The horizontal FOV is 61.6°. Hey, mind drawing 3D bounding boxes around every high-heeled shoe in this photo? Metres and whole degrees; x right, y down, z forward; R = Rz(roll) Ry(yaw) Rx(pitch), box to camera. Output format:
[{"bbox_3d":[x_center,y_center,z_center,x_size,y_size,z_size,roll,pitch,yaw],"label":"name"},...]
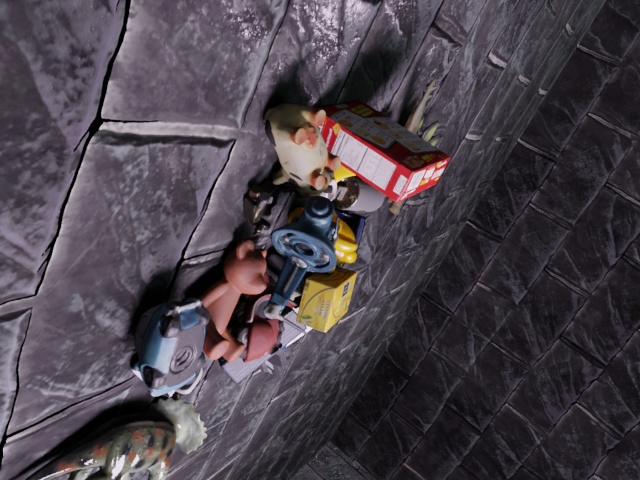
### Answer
[{"bbox_3d":[-0.025,0.057,1.198,0.145,0.086,0.248,-55,145,-19],"label":"high-heeled shoe"}]

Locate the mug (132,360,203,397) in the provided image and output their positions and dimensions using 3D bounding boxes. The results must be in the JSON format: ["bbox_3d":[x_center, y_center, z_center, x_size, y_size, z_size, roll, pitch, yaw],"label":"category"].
[{"bbox_3d":[-0.254,0.212,0.941,0.107,0.110,0.080,-57,157,-29],"label":"mug"}]

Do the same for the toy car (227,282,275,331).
[{"bbox_3d":[-0.150,0.160,1.130,0.202,0.056,0.073,-35,125,-40],"label":"toy car"}]

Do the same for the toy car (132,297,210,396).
[{"bbox_3d":[-0.247,0.158,0.858,0.109,0.103,0.161,-17,125,-55],"label":"toy car"}]

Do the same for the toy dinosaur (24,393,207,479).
[{"bbox_3d":[-0.349,0.376,0.981,0.192,0.131,0.404,-65,156,-5],"label":"toy dinosaur"}]

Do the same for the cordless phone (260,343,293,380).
[{"bbox_3d":[-0.096,0.263,1.428,0.184,0.089,0.146,-57,162,-27],"label":"cordless phone"}]

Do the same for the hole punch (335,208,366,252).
[{"bbox_3d":[0.064,-0.013,1.269,0.115,0.092,0.142,3,102,-69],"label":"hole punch"}]

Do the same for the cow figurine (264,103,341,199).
[{"bbox_3d":[-0.035,-0.136,0.866,0.085,0.127,0.194,-48,145,-18],"label":"cow figurine"}]

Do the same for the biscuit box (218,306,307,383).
[{"bbox_3d":[-0.131,0.226,1.195,0.203,0.059,0.062,-37,115,-6],"label":"biscuit box"}]

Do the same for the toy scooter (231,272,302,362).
[{"bbox_3d":[-0.102,0.151,1.058,0.075,0.135,0.183,165,-67,-66],"label":"toy scooter"}]

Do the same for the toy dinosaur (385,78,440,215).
[{"bbox_3d":[0.210,-0.203,1.309,0.198,0.105,0.471,-56,170,-16],"label":"toy dinosaur"}]

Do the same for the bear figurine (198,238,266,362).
[{"bbox_3d":[-0.149,0.104,0.962,0.196,0.132,0.120,-46,160,-5],"label":"bear figurine"}]

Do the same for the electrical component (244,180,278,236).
[{"bbox_3d":[-0.100,-0.055,0.925,0.078,0.045,0.102,-38,159,-35],"label":"electrical component"}]

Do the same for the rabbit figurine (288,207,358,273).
[{"bbox_3d":[-0.002,-0.003,1.116,0.122,0.162,0.173,-43,143,6],"label":"rabbit figurine"}]

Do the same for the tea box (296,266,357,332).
[{"bbox_3d":[0.017,0.116,1.113,0.169,0.068,0.098,-24,130,-69],"label":"tea box"}]

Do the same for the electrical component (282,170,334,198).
[{"bbox_3d":[-0.022,-0.107,0.991,0.021,0.094,0.063,79,12,-58],"label":"electrical component"}]

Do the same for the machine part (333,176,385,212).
[{"bbox_3d":[0.085,-0.104,1.215,0.079,0.079,0.243,-59,158,14],"label":"machine part"}]

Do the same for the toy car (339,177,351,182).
[{"bbox_3d":[0.093,-0.192,1.127,0.202,0.053,0.089,-33,140,-37],"label":"toy car"}]

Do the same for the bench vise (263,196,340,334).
[{"bbox_3d":[-0.039,0.039,0.936,0.240,0.129,0.223,-64,-175,-30],"label":"bench vise"}]
